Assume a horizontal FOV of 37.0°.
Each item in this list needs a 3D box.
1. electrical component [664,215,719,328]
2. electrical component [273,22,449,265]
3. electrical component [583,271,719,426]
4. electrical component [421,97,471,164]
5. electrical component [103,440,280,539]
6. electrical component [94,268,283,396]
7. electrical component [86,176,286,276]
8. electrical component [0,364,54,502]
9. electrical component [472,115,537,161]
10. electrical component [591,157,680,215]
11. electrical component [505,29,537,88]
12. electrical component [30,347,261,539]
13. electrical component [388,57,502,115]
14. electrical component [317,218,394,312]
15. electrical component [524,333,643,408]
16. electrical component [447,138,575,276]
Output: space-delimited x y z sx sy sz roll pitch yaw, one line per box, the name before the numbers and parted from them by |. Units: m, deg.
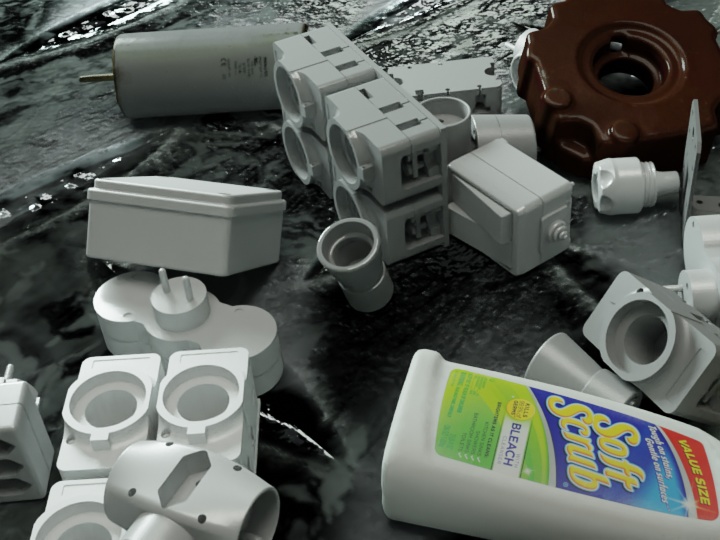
electrical component | 0.232 0.017 0.708 0.074 0.052 0.138 -4 41 2
electrical component | -0.005 -0.099 0.830 0.060 0.105 0.186 -21 43 -18
electrical component | 0.185 0.046 0.655 0.056 0.050 0.089 18 21 -37
electrical component | 0.062 -0.101 0.847 0.043 0.077 0.079 -8 40 -3
electrical component | -0.091 0.128 0.524 0.077 0.043 0.079 15 44 22
electrical component | -0.118 0.030 0.715 0.138 0.073 0.052 17 45 24
electrical component | -0.122 -0.033 0.768 0.109 0.056 0.109 8 8 15
electrical component | -0.219 0.092 0.659 0.047 0.065 0.076 -6 40 0
electrical component | 0.112 -0.097 0.855 0.047 0.055 0.055 -4 40 -4
electrical component | 0.209 -0.064 0.813 0.062 0.043 0.043 -4 40 1
electrical component | 0.166 -0.194 0.970 0.077 0.044 0.079 -29 46 -26
electrical component | -0.117 0.127 0.611 0.105 0.060 0.186 -4 40 2
electrical component | 0.071 -0.138 0.906 0.089 0.055 0.050 -6 40 -1
electrical component | 0.000 0.000 0.743 0.044 0.065 0.044 -8 55 12
electrical component | 0.140 0.073 0.662 0.065 0.044 0.044 34 54 31
electrical component | 0.110 -0.042 0.784 0.061 0.061 0.096 -28 45 -24
